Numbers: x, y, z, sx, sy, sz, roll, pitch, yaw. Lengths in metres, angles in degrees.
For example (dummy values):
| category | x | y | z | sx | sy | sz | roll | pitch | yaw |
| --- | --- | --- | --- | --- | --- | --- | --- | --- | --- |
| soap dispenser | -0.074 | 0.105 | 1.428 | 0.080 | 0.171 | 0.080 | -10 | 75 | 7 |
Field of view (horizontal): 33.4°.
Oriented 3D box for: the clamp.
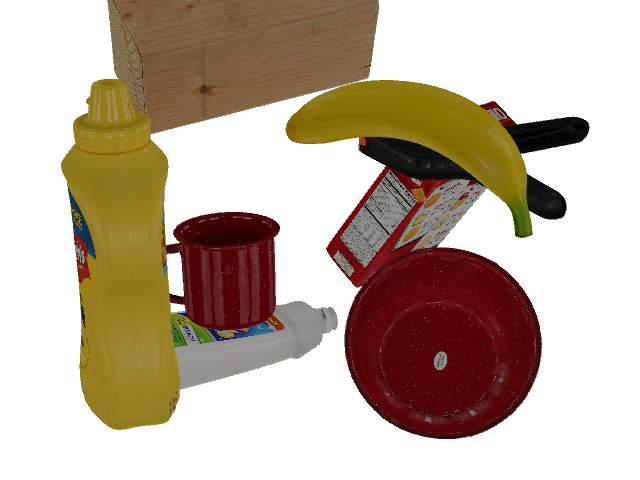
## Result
| category | x | y | z | sx | sy | sz | roll | pitch | yaw |
| --- | --- | --- | --- | --- | --- | --- | --- | --- | --- |
| clamp | 0.139 | -0.084 | 0.972 | 0.210 | 0.036 | 0.164 | 14 | 34 | 22 |

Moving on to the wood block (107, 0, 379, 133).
| category | x | y | z | sx | sy | sz | roll | pitch | yaw |
| --- | --- | --- | --- | --- | --- | --- | --- | --- | --- |
| wood block | -0.065 | -0.172 | 0.902 | 0.205 | 0.090 | 0.091 | -17 | -35 | -18 |

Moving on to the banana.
| category | x | y | z | sx | sy | sz | roll | pitch | yaw |
| --- | --- | --- | --- | --- | --- | --- | --- | --- | --- |
| banana | 0.057 | -0.068 | 0.684 | 0.198 | 0.070 | 0.037 | 27 | 12 | 35 |

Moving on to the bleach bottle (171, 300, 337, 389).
| category | x | y | z | sx | sy | sz | roll | pitch | yaw |
| --- | --- | --- | --- | --- | --- | --- | --- | --- | --- |
| bleach bottle | -0.102 | 0.110 | 1.226 | 0.250 | 0.068 | 0.103 | -11 | 33 | -24 |

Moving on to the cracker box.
| category | x | y | z | sx | sy | sz | roll | pitch | yaw |
| --- | --- | --- | --- | --- | --- | --- | --- | --- | --- |
| cracker box | 0.120 | -0.055 | 1.236 | 0.163 | 0.072 | 0.214 | -22 | -25 | -46 |

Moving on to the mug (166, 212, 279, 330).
| category | x | y | z | sx | sy | sz | roll | pitch | yaw |
| --- | --- | --- | --- | --- | --- | --- | --- | --- | --- |
| mug | -0.093 | 0.028 | 0.942 | 0.117 | 0.081 | 0.093 | -4 | 20 | -8 |

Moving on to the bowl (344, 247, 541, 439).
| category | x | y | z | sx | sy | sz | roll | pitch | yaw |
| --- | --- | --- | --- | --- | --- | --- | --- | --- | --- |
| bowl | 0.095 | 0.089 | 0.852 | 0.162 | 0.162 | 0.055 | 0 | 8 | 10 |

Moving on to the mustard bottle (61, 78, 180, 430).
| category | x | y | z | sx | sy | sz | roll | pitch | yaw |
| --- | --- | --- | --- | --- | --- | --- | --- | --- | --- |
| mustard bottle | -0.113 | 0.004 | 0.603 | 0.058 | 0.192 | 0.096 | -5 | 25 | -14 |
